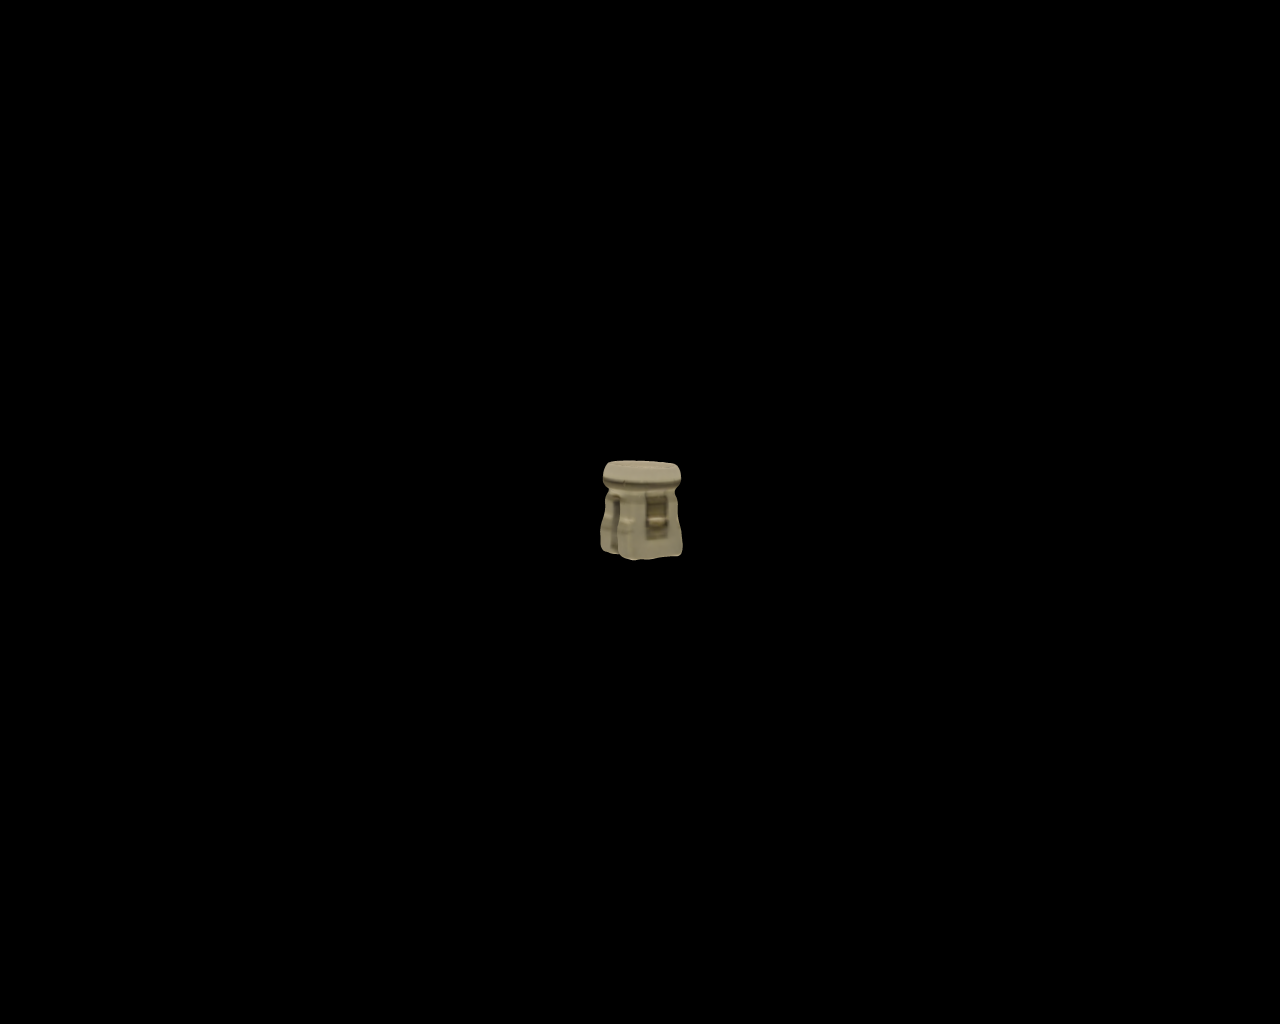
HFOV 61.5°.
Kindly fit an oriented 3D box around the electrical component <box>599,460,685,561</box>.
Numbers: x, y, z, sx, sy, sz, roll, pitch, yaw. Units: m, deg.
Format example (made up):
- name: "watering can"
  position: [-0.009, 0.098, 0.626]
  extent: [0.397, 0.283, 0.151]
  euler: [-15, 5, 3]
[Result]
- name: "electrical component"
  position: [0.001, -0.003, 0.650]
  extent: [0.048, 0.055, 0.066]
  euler: [-4, 8, -27]
